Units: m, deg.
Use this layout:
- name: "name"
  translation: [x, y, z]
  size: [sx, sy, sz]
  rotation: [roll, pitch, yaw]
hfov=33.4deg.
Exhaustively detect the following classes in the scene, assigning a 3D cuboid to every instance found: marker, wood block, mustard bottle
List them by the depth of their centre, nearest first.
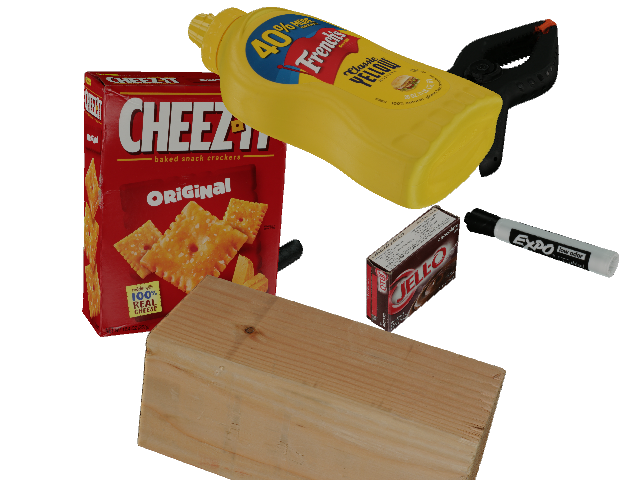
- name: "mustard bottle"
  translation: [0.001, -0.088, 0.613]
  size: [0.192, 0.058, 0.096]
  rotation: [29, 45, 25]
- name: "wood block"
  translation: [0.000, 0.105, 0.671]
  size: [0.206, 0.090, 0.090]
  rotation: [17, 30, 14]
- name: "marker"
  translation: [0.160, 0.000, 0.786]
  size: [0.121, 0.020, 0.020]
  rotation: [21, 12, 34]

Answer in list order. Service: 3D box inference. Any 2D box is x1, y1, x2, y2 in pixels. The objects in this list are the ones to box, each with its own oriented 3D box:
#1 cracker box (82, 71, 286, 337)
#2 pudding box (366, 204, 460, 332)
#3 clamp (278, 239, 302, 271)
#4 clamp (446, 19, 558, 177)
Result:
- name: "cracker box"
  translation: [-0.116, -0.033, 0.913]
  size: [0.164, 0.214, 0.072]
  rotation: [-4, 20, -26]
- name: "pudding box"
  translation: [0.096, 0.029, 1.110]
  size: [0.039, 0.090, 0.113]
  rotation: [32, 54, 29]
- name: "clamp"
  translation: [-0.089, 0.044, 1.251]
  size: [0.120, 0.039, 0.171]
  rotation: [-2, 40, 11]
- name: "clamp"
  translation: [0.148, -0.131, 0.934]
  size: [0.209, 0.036, 0.165]
  rotation: [-32, 44, -23]
